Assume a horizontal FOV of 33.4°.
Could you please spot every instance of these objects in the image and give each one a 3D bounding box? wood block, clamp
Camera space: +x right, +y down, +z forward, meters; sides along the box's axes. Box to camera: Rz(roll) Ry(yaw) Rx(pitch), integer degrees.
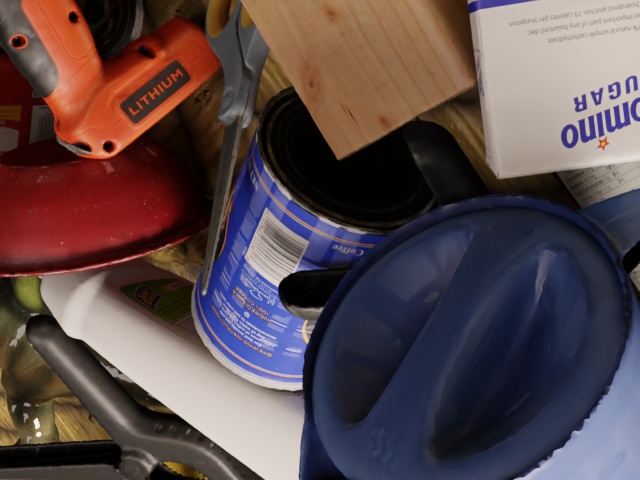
[{"bbox_3d":[0.007,-0.154,0.466,0.090,0.090,0.206,-25,98,48],"label":"wood block"},{"bbox_3d":[-0.133,0.150,0.741,0.210,0.036,0.165,30,127,-10],"label":"clamp"},{"bbox_3d":[0.079,0.009,0.486,0.171,0.039,0.120,12,139,-18],"label":"clamp"}]

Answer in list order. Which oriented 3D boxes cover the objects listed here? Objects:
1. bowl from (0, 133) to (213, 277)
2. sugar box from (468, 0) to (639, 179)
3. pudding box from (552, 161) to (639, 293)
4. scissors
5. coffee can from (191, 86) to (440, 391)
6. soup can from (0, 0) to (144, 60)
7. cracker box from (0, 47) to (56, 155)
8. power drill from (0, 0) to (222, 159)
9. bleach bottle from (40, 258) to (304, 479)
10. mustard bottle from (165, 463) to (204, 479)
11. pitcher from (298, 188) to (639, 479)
[{"bbox_3d":[-0.145,-0.030,0.646,0.162,0.161,0.055,8,113,40],"label":"bowl"},{"bbox_3d":[0.096,-0.116,0.385,0.093,0.048,0.176,-7,102,6],"label":"sugar box"},{"bbox_3d":[0.147,-0.040,0.455,0.113,0.039,0.090,56,139,-1],"label":"pudding box"},{"bbox_3d":[-0.048,-0.074,0.539,0.096,0.016,0.202,9,81,61],"label":"scissors"},{"bbox_3d":[-0.004,0.001,0.573,0.103,0.102,0.140,41,137,14],"label":"coffee can"},{"bbox_3d":[-0.166,-0.145,0.651,0.102,0.068,0.068,19,129,34],"label":"soup can"},{"bbox_3d":[-0.284,-0.106,0.709,0.214,0.163,0.072,20,109,32],"label":"cracker box"},{"bbox_3d":[-0.129,-0.152,0.565,0.187,0.184,0.057,55,167,-28],"label":"power drill"},{"bbox_3d":[-0.075,0.065,0.659,0.251,0.102,0.068,31,110,17],"label":"bleach bottle"},{"bbox_3d":[-0.132,0.199,0.860,0.192,0.058,0.096,-9,92,47],"label":"mustard bottle"},{"bbox_3d":[0.116,0.094,0.462,0.149,0.145,0.242,-7,141,36],"label":"pitcher"}]
